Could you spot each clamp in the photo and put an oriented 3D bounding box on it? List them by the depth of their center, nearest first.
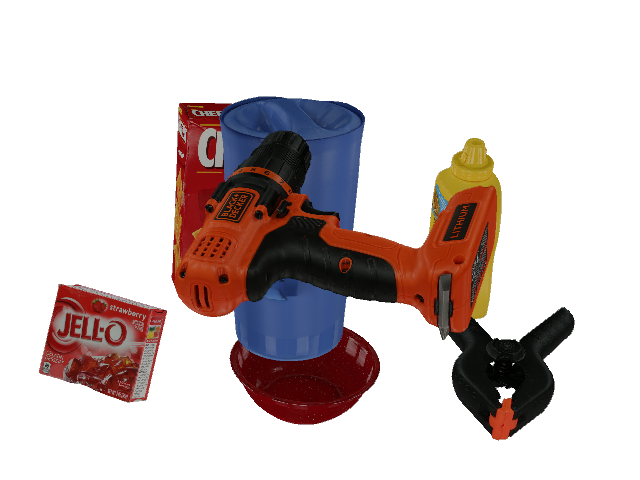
[{"bbox_3d":[0.156,0.096,0.857,0.120,0.039,0.171,-2,32,1],"label":"clamp"}]

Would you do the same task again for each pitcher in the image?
[{"bbox_3d":[-0.031,-0.006,1.015,0.149,0.243,0.145,-16,30,-33],"label":"pitcher"}]

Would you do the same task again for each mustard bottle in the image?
[{"bbox_3d":[0.146,-0.018,1.084,0.058,0.192,0.096,-9,38,-15],"label":"mustard bottle"}]

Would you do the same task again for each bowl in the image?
[{"bbox_3d":[-0.018,0.150,1.156,0.162,0.055,0.162,3,28,-2],"label":"bowl"}]

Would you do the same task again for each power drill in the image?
[{"bbox_3d":[0.017,-0.009,0.703,0.188,0.057,0.184,6,40,17],"label":"power drill"}]

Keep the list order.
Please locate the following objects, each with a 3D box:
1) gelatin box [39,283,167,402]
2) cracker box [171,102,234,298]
[{"bbox_3d":[-0.170,0.079,0.829,0.089,0.073,0.030,14,1,22],"label":"gelatin box"},{"bbox_3d":[-0.080,-0.043,1.208,0.164,0.214,0.072,-1,23,-17],"label":"cracker box"}]
